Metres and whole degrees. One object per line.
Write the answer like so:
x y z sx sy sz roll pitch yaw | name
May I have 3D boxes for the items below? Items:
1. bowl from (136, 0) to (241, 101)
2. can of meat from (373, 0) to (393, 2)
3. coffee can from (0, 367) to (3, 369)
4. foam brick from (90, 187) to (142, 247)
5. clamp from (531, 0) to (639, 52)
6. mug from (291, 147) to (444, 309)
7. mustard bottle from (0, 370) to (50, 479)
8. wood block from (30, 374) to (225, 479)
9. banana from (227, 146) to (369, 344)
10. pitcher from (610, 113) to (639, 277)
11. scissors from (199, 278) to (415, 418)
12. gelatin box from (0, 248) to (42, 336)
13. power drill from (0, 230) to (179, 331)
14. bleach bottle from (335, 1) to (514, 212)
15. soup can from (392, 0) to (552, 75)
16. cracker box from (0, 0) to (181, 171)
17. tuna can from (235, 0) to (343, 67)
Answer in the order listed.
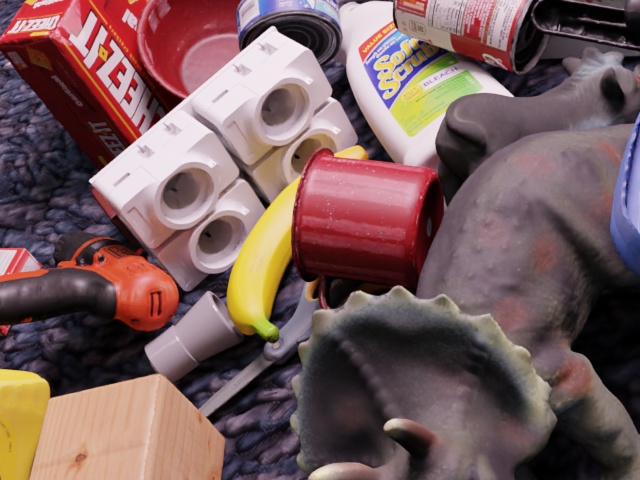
-0.079 -0.164 0.938 0.162 0.055 0.162 2 60 -4 | bowl
0.080 -0.247 0.927 0.058 0.084 0.102 19 63 40 | can of meat
-0.283 0.153 0.762 0.103 0.102 0.140 7 56 34 | coffee can
-0.140 -0.037 0.888 0.078 0.053 0.051 -39 43 -6 | foam brick
0.228 -0.135 0.708 0.120 0.171 0.039 33 109 59 | clamp
0.033 0.000 0.714 0.082 0.093 0.117 8 81 19 | mug
-0.231 0.182 0.691 0.058 0.096 0.191 5 90 61 | mustard bottle
-0.124 0.196 0.641 0.091 0.090 0.206 -15 46 19 | wood block
-0.023 0.003 0.792 0.070 0.037 0.197 3 48 27 | banana
0.253 -0.042 0.551 0.145 0.149 0.242 -22 33 39 | pitcher
-0.010 0.077 0.737 0.096 0.016 0.201 22 65 41 | scissors
-0.293 0.044 0.920 0.089 0.030 0.073 0 53 30 | gelatin box
-0.220 0.031 0.793 0.187 0.057 0.185 -7 14 -32 | power drill
0.065 -0.123 0.842 0.102 0.068 0.251 -33 41 -1 | bleach bottle
0.112 -0.167 0.775 0.102 0.068 0.068 25 66 26 | soup can
-0.172 -0.193 0.966 0.072 0.164 0.213 -2 51 31 | cracker box
-0.025 -0.171 0.865 0.086 0.086 0.034 -16 61 17 | tuna can
